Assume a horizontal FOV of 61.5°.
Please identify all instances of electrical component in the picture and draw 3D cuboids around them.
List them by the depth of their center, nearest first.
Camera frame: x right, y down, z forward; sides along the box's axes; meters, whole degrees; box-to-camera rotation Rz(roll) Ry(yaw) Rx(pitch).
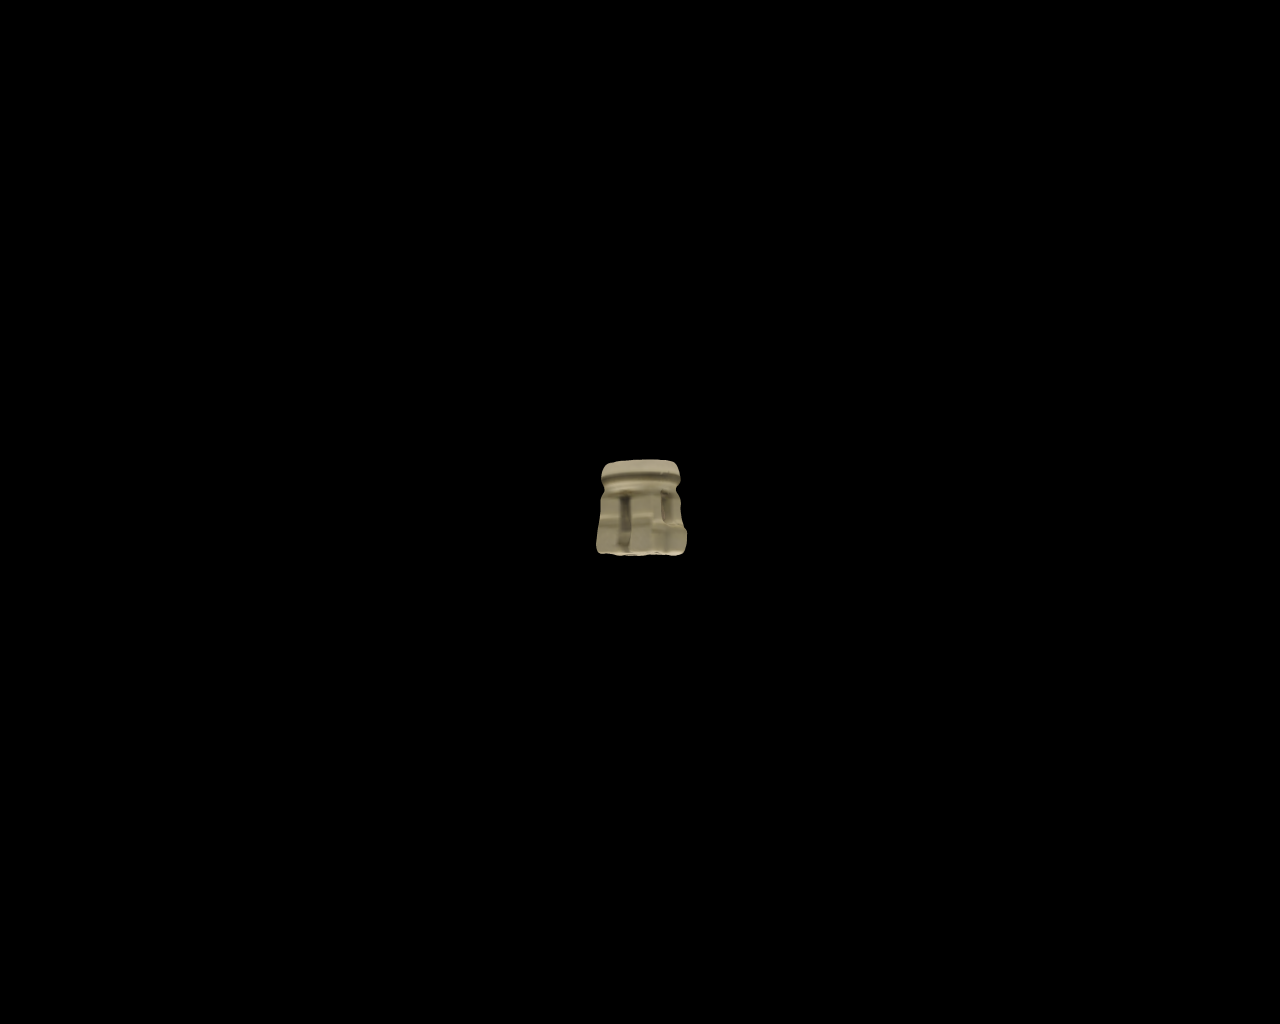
[{"bbox_3d":[0.001,-0.003,0.650,0.066,0.055,0.048,-3,-6,33],"label":"electrical component"}]
